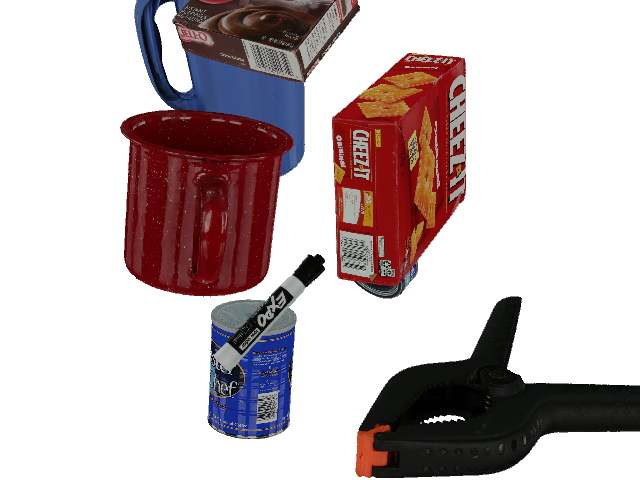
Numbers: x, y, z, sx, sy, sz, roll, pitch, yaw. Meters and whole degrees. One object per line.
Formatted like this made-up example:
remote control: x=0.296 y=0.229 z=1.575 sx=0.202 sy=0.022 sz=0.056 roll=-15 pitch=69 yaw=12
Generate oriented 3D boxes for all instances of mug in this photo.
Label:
mug: x=-0.062 y=-0.016 z=0.576 sx=0.093 sy=0.081 sz=0.117 roll=2 pitch=21 yaw=-14

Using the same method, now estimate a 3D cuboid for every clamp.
clamp: x=0.101 y=0.090 z=0.638 sx=0.209 sy=0.036 sz=0.165 roll=-12 pitch=26 yaw=-27

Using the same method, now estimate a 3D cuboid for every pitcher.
pitcher: x=-0.087 y=-0.181 z=1.098 sx=0.149 sy=0.243 sz=0.144 roll=11 pitch=42 yaw=17

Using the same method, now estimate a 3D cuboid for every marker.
marker: x=-0.039 y=0.057 z=0.872 sx=0.020 sy=0.121 sz=0.020 roll=40 pitch=-14 yaw=12

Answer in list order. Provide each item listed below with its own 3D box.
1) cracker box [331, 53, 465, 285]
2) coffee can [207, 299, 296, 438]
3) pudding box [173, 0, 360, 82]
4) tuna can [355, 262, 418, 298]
cracker box: x=0.083 y=-0.075 z=1.044 sx=0.072 sy=0.164 sz=0.213 roll=9 pitch=28 yaw=23
coffee can: x=-0.084 y=0.155 z=1.295 sx=0.103 sy=0.140 sz=0.103 roll=3 pitch=17 yaw=-1
pudding box: x=-0.040 y=-0.171 z=0.805 sx=0.114 sy=0.090 sz=0.039 roll=20 pitch=-30 yaw=24
tuna can: x=0.067 y=0.025 z=1.224 sx=0.086 sy=0.086 sz=0.033 roll=0 pitch=39 yaw=46
